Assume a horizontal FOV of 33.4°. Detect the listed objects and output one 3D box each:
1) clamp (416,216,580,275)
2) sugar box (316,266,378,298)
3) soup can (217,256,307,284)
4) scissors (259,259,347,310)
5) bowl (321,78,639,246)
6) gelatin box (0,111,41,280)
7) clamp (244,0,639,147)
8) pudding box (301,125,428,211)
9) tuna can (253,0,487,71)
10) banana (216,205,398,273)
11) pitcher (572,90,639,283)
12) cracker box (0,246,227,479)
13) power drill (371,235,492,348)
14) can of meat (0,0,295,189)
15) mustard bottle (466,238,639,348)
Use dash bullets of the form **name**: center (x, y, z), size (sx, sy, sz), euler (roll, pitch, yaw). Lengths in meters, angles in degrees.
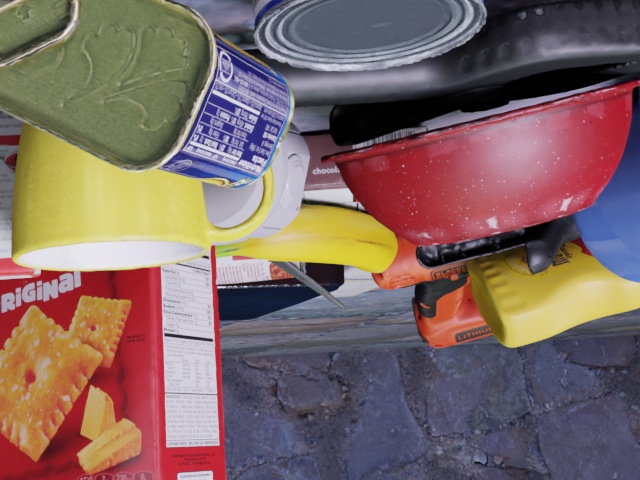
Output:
- **clamp**: center (0.157, -0.009, 0.817), size (0.120, 0.039, 0.171), euler (5, -162, 41)
- **sugar box**: center (0.037, 0.022, 1.061), size (0.093, 0.048, 0.177), euler (0, 166, -29)
- **soup can**: center (-0.063, -0.002, 0.792), size (0.102, 0.068, 0.068), euler (-4, 171, 0)
- **scissors**: center (-0.063, -0.002, 0.734), size (0.096, 0.016, 0.201), euler (4, 152, 32)
- **bowl**: center (0.084, -0.034, 0.529), size (0.162, 0.055, 0.162), euler (-14, -176, 1)
- **gelatin box**: center (-0.181, -0.024, 0.541), size (0.073, 0.089, 0.030), euler (-3, 173, -8)
- **clamp**: center (0.062, -0.078, 0.481), size (0.210, 0.036, 0.164), euler (-9, 176, 28)
- **pudding box**: center (0.012, -0.042, 0.684), size (0.113, 0.039, 0.090), euler (-2, 172, 1)
- **tuna can**: center (0.017, -0.092, 0.394), size (0.086, 0.034, 0.086), euler (-5, 170, -1)
- **banana**: center (0.009, 0.000, 0.700), size (0.070, 0.037, 0.197), euler (-3, 174, 34)
- **pitcher**: center (0.235, -0.047, 0.542), size (0.144, 0.149, 0.243), euler (-17, -179, -28)
- **cracker box**: center (-0.144, 0.049, 0.616), size (0.164, 0.214, 0.072), euler (-10, 168, 26)
- **power drill**: center (0.143, 0.027, 0.958), size (0.184, 0.057, 0.187), euler (-14, 150, 6)
- **can of meat**: center (-0.069, -0.060, 0.394), size (0.102, 0.057, 0.083), euler (26, -175, 19)
- **mustard bottle**: center (0.219, 0.022, 0.839), size (0.191, 0.058, 0.096), euler (-17, -152, -3)
